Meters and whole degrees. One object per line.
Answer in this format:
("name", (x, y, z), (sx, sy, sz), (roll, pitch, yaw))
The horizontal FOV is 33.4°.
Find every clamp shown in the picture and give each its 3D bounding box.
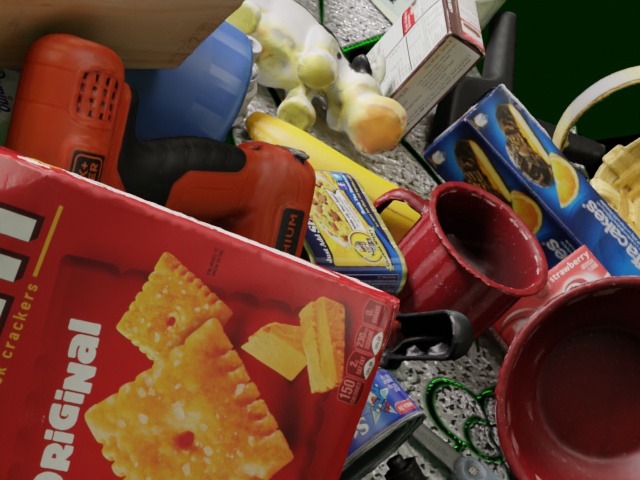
("clamp", (0.020, 0.054, 0.594), (0.120, 0.171, 0.039), (6, 82, 5))
("clamp", (0.165, -0.100, 0.920), (0.164, 0.036, 0.209), (51, 45, -3))

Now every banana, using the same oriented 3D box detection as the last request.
("banana", (0.035, -0.031, 0.753), (0.197, 0.037, 0.070), (26, 12, -21))

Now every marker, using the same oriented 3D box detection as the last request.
("marker", (0.071, 0.163, 0.560), (0.121, 0.020, 0.020), (56, 37, -5))

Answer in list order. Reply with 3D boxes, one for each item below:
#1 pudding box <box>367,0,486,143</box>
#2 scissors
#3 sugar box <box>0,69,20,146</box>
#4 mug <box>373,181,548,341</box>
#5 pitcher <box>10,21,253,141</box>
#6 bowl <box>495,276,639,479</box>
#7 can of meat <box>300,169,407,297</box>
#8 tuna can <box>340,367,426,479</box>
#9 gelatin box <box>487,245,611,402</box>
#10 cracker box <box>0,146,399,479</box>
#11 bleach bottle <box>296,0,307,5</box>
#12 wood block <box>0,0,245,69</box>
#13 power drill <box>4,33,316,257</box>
("pudding box", (0.076, -0.140, 0.834), (0.039, 0.114, 0.090), (25, 39, -23))
("scissors", (0.088, 0.154, 0.615), (0.202, 0.016, 0.096), (29, 46, 0))
("sugar box", (-0.235, -0.056, 0.500), (0.175, 0.093, 0.048), (10, 46, -34))
("mug", (0.078, 0.015, 0.697), (0.117, 0.082, 0.093), (38, 36, -2))
("pitcher", (-0.167, -0.128, 0.617), (0.242, 0.145, 0.149), (26, 51, -22))
("bowl", (0.187, 0.102, 0.675), (0.162, 0.162, 0.055), (38, 1, -1))
("can of meat", (-0.004, 0.001, 0.665), (0.083, 0.058, 0.102), (1, 50, -42))
("tuna can", (0.011, 0.104, 0.544), (0.085, 0.086, 0.034), (-19, 63, -49))
("gelatin box", (0.168, 0.059, 0.730), (0.089, 0.030, 0.073), (-35, 74, -6))
("cracker box", (-0.091, 0.063, 0.437), (0.213, 0.164, 0.072), (21, -1, -23))
("bleach bottle", (-0.053, -0.281, 0.918), (0.102, 0.068, 0.251), (23, 37, -19))
("wood block", (-0.143, -0.136, 0.484), (0.205, 0.090, 0.091), (-8, 73, -41))
("power drill", (-0.087, 0.005, 0.538), (0.057, 0.184, 0.187), (17, 4, 36))
